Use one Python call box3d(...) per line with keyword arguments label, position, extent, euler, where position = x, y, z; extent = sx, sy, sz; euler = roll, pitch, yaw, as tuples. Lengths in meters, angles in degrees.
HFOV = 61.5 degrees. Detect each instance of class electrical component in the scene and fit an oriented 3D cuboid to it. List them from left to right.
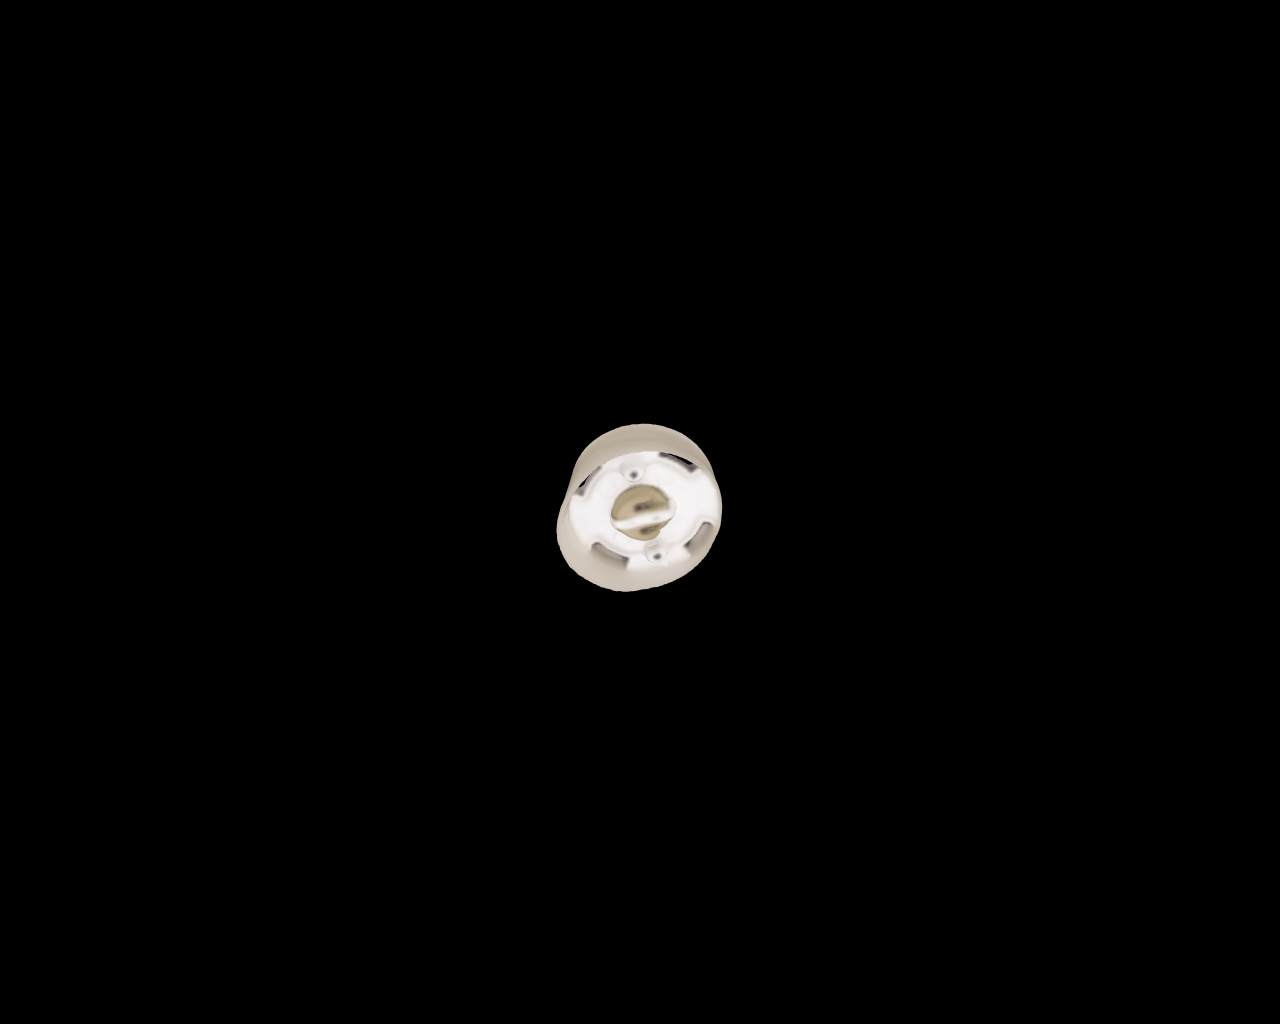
box3d(label="electrical component", position=(0.001, -0.003, 0.650), extent=(0.099, 0.099, 0.064), euler=(0, 33, 0))
